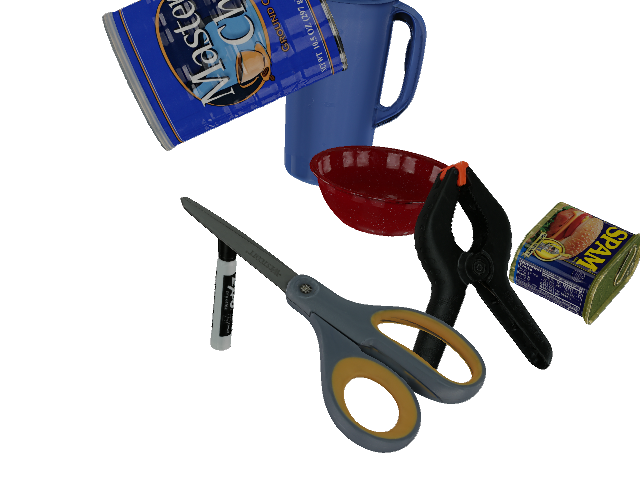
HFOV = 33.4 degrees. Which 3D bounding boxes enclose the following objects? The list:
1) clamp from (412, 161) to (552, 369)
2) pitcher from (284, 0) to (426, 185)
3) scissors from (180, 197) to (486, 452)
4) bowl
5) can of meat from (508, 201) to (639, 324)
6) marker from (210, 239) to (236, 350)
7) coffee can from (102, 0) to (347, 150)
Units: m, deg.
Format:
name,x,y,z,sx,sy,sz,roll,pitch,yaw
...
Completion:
name,x,y,z,sx,sy,sz,roll,pitch,yaw
clamp,0.104,0.030,0.804,0.120,0.171,0.039,-15,-3,-28
pitcher,0.028,-0.192,1.312,0.144,0.243,0.149,-9,29,-27
scissors,-0.011,0.046,0.575,0.202,0.096,0.016,24,-39,12
bowl,0.066,-0.047,1.111,0.162,0.055,0.162,6,23,-3
can of meat,0.234,0.017,0.977,0.084,0.057,0.101,28,47,28
marker,-0.085,0.043,0.949,0.020,0.121,0.020,6,28,-3
coffee can,-0.065,-0.137,0.742,0.140,0.103,0.103,-24,0,-1
